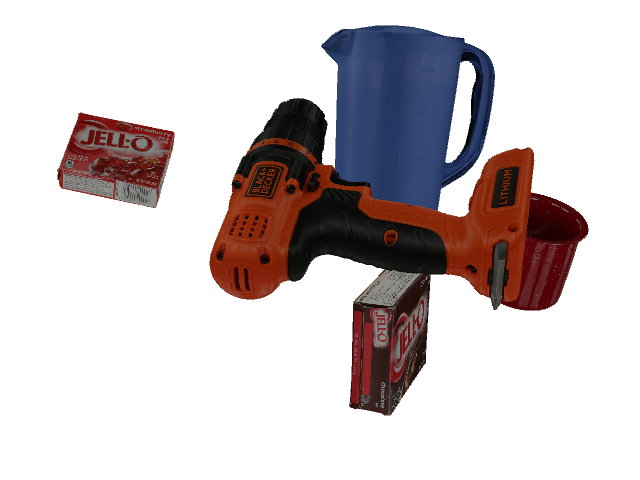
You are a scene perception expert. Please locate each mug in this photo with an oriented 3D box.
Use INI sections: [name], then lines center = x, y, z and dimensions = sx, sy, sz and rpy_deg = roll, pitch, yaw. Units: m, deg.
[mug]
center = 0.189, 0.006, 1.009
dimensions = 0.093, 0.081, 0.117
rpy_deg = -7, 35, -26

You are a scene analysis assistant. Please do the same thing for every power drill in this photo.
[power drill]
center = 0.037, -0.027, 0.673
dimensions = 0.188, 0.057, 0.184
rpy_deg = 4, 41, 11

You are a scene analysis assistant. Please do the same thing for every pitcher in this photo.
[pitcher]
center = 0.086, -0.105, 1.137
dimensions = 0.149, 0.243, 0.144
rpy_deg = 11, 13, 31

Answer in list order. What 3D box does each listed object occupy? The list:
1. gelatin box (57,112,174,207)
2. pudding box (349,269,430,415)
[gelatin box]
center = -0.181, -0.072, 0.947
dimensions = 0.089, 0.073, 0.030
rpy_deg = 12, -41, -4
[pudding box]
center = 0.057, 0.075, 0.853
dimensions = 0.039, 0.090, 0.113
rpy_deg = 8, 19, 16
